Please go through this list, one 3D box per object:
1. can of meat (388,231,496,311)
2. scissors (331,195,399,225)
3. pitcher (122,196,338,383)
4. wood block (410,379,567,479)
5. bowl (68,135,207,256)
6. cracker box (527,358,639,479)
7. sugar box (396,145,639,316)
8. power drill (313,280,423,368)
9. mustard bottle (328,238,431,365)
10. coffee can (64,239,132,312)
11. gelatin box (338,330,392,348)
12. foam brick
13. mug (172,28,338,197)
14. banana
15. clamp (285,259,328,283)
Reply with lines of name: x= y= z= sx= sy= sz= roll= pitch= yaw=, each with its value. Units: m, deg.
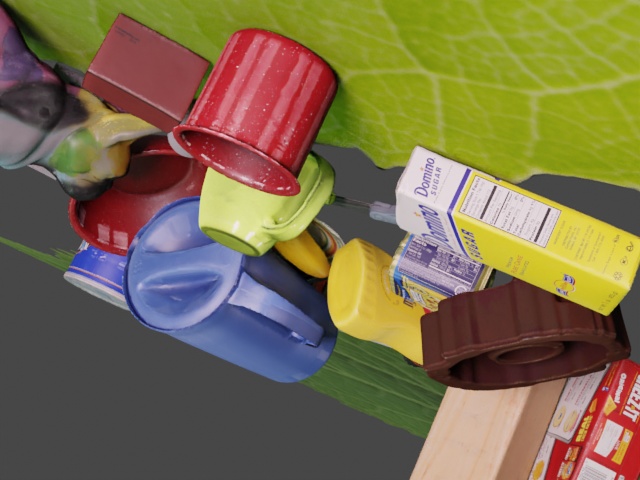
can of meat: x=0.112 y=0.035 z=0.974 sx=0.084 sy=0.057 sz=0.102 roll=24 pitch=167 yaw=13
scissors: x=0.056 y=-0.030 z=0.910 sx=0.202 sy=0.016 sz=0.096 roll=20 pitch=164 yaw=21
pitcher: x=-0.069 y=0.066 z=1.065 sx=0.145 sy=0.149 sz=0.242 roll=-27 pitch=148 yaw=16
wood block: x=0.183 y=0.193 z=1.135 sx=0.090 sy=0.206 sz=0.090 roll=17 pitch=166 yaw=34
bowl: x=-0.164 y=-0.052 z=1.035 sx=0.162 sy=0.055 sz=0.162 roll=-10 pitch=144 yaw=-8
cracker box: x=0.280 y=0.218 z=1.155 sx=0.072 sy=0.164 sz=0.214 roll=27 pitch=167 yaw=-4
sugar box: x=0.142 y=-0.005 z=0.784 sx=0.176 sy=0.048 sz=0.093 roll=21 pitch=166 yaw=11
power drill: x=0.073 y=0.102 z=1.318 sx=0.187 sy=0.057 sz=0.184 roll=22 pitch=164 yaw=-1
mustard bottle: x=0.097 y=0.075 z=1.072 sx=0.191 sy=0.096 sz=0.058 roll=26 pitch=135 yaw=-30
coffee can: x=-0.235 y=0.005 z=1.304 sx=0.103 sy=0.140 sz=0.103 roll=24 pitch=167 yaw=5
gelatin box: x=0.059 y=0.074 z=1.190 sx=0.089 sy=0.073 sz=0.030 roll=13 pitch=163 yaw=41
foam brick: x=-0.130 y=-0.123 z=0.797 sx=0.078 sy=0.053 sz=0.051 roll=29 pitch=167 yaw=-11
mug: x=-0.041 y=-0.084 z=0.722 sx=0.093 sy=0.081 sz=0.117 roll=26 pitch=167 yaw=-5
banana: x=-0.022 y=-0.009 z=1.013 sx=0.070 sy=0.037 sz=0.198 roll=30 pitch=163 yaw=10
clamp: x=-0.059 y=0.042 z=1.226 sx=0.164 sy=0.036 sz=0.210 roll=-1 pitch=169 yaw=-34
